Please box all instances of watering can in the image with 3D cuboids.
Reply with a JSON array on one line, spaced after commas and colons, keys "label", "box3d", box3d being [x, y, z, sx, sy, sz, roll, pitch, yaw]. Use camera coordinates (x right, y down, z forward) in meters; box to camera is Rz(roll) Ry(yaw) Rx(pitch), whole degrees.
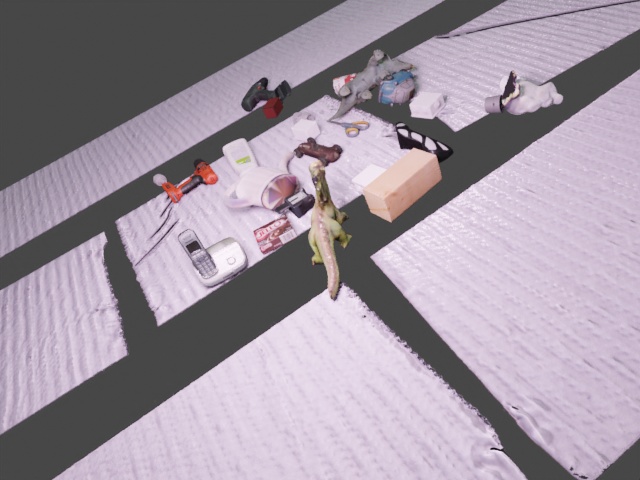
[{"label": "watering can", "box3d": [-0.153, -0.195, 1.671, 0.226, 0.102, 0.353, 19, 46, 40]}]

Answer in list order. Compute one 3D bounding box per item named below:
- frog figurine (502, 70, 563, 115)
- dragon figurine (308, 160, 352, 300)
[{"label": "frog figurine", "box3d": [0.641, -0.431, 1.560, 0.159, 0.120, 0.140, 15, 32, -8]}, {"label": "dragon figurine", "box3d": [0.004, -0.067, 1.335, 0.122, 0.237, 0.420, -14, 37, 6]}]
